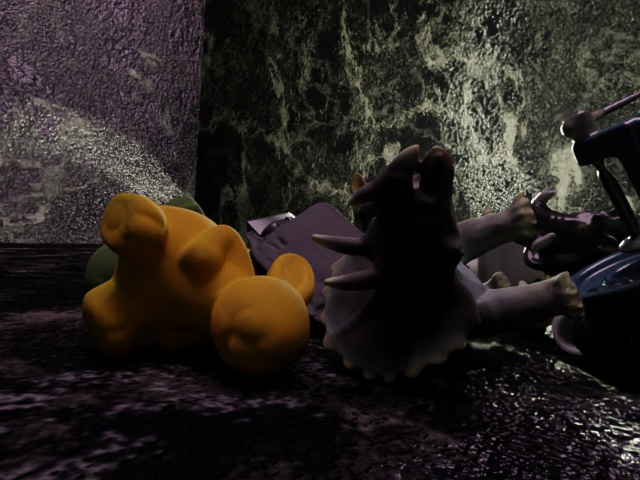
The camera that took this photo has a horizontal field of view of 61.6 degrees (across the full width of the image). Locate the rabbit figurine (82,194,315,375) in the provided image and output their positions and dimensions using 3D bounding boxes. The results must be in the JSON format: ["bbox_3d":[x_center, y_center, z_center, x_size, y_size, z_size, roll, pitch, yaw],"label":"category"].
[{"bbox_3d":[-0.072,0.051,0.406,0.173,0.121,0.162,20,1,40],"label":"rabbit figurine"}]

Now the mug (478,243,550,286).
[{"bbox_3d":[0.251,0.055,0.690,0.109,0.107,0.081,7,-1,-23],"label":"mug"}]

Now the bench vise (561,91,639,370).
[{"bbox_3d":[0.260,0.005,0.387,0.129,0.240,0.223,-26,-2,-23],"label":"bench vise"}]

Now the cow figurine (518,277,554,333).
[{"bbox_3d":[0.284,0.076,0.622,0.167,0.068,0.098,7,-6,-10],"label":"cow figurine"}]

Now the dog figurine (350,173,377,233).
[{"bbox_3d":[0.092,-0.010,0.983,0.109,0.219,0.191,6,1,4],"label":"dog figurine"}]

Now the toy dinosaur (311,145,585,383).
[{"bbox_3d":[0.097,0.045,0.495,0.192,0.131,0.404,-15,-13,3],"label":"toy dinosaur"}]

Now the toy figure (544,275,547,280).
[{"bbox_3d":[0.345,0.074,0.850,0.082,0.089,0.180,-15,3,-39],"label":"toy figure"}]

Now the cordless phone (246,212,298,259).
[{"bbox_3d":[-0.001,-0.002,0.777,0.184,0.088,0.146,-7,5,35],"label":"cordless phone"}]

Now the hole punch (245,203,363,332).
[{"bbox_3d":[-0.007,0.038,0.591,0.116,0.142,0.092,-31,-26,-26],"label":"hole punch"}]

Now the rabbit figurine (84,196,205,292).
[{"bbox_3d":[-0.231,0.008,0.702,0.170,0.121,0.159,-28,43,-14],"label":"rabbit figurine"}]

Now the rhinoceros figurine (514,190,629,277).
[{"bbox_3d":[0.276,0.017,0.528,0.190,0.073,0.112,20,-29,1],"label":"rhinoceros figurine"}]
